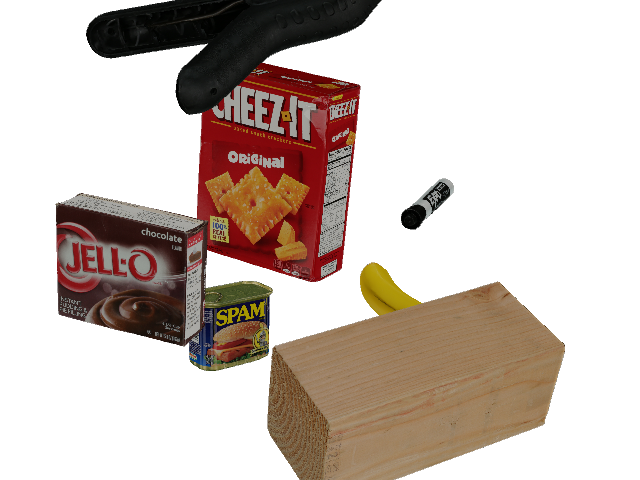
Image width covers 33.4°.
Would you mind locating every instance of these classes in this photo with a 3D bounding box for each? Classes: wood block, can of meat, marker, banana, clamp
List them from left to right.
[{"bbox_3d":[-0.107,0.100,1.257,0.101,0.084,0.058,-10,19,-37],"label":"can of meat"},{"bbox_3d":[-0.031,-0.117,0.574,0.171,0.039,0.120,-23,42,-15],"label":"clamp"},{"bbox_3d":[0.090,0.069,1.141,0.069,0.037,0.198,4,18,-38],"label":"banana"},{"bbox_3d":[0.071,0.114,0.821,0.205,0.090,0.091,-14,39,-25],"label":"wood block"},{"bbox_3d":[0.097,-0.033,0.961,0.020,0.020,0.121,0,16,22],"label":"marker"}]

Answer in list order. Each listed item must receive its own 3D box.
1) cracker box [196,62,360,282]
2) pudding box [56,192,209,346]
[{"bbox_3d":[-0.052,-0.077,1.168,0.164,0.214,0.072,17,24,27],"label":"cracker box"},{"bbox_3d":[-0.140,0.020,0.787,0.114,0.090,0.039,11,23,18],"label":"pudding box"}]
